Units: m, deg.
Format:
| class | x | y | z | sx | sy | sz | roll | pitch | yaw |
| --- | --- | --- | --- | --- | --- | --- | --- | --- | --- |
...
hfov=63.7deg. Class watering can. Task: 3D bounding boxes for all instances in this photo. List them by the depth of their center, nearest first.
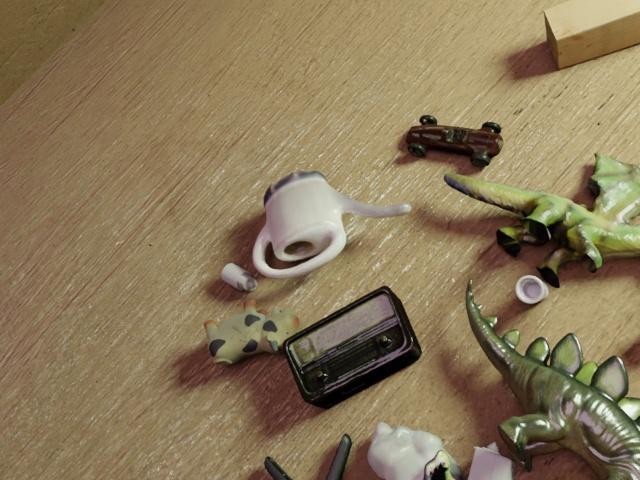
| class | x | y | z | sx | sy | sz | roll | pitch | yaw |
| --- | --- | --- | --- | --- | --- | --- | --- | --- | --- |
| watering can | 0.003 | -0.053 | 1.061 | 0.345 | 0.102 | 0.229 | -27 | 55 | 14 |

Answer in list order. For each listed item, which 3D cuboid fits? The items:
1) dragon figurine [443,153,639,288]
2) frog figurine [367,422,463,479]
| class | x | y | z | sx | sy | sz | roll | pitch | yaw |
| --- | --- | --- | --- | --- | --- | --- | --- | --- | --- |
| dragon figurine | 0.432 | -0.060 | 0.874 | 0.244 | 0.119 | 0.417 | -33 | 54 | -13 |
| frog figurine | 0.137 | 0.361 | 0.795 | 0.159 | 0.122 | 0.138 | 2 | 71 | 68 |
